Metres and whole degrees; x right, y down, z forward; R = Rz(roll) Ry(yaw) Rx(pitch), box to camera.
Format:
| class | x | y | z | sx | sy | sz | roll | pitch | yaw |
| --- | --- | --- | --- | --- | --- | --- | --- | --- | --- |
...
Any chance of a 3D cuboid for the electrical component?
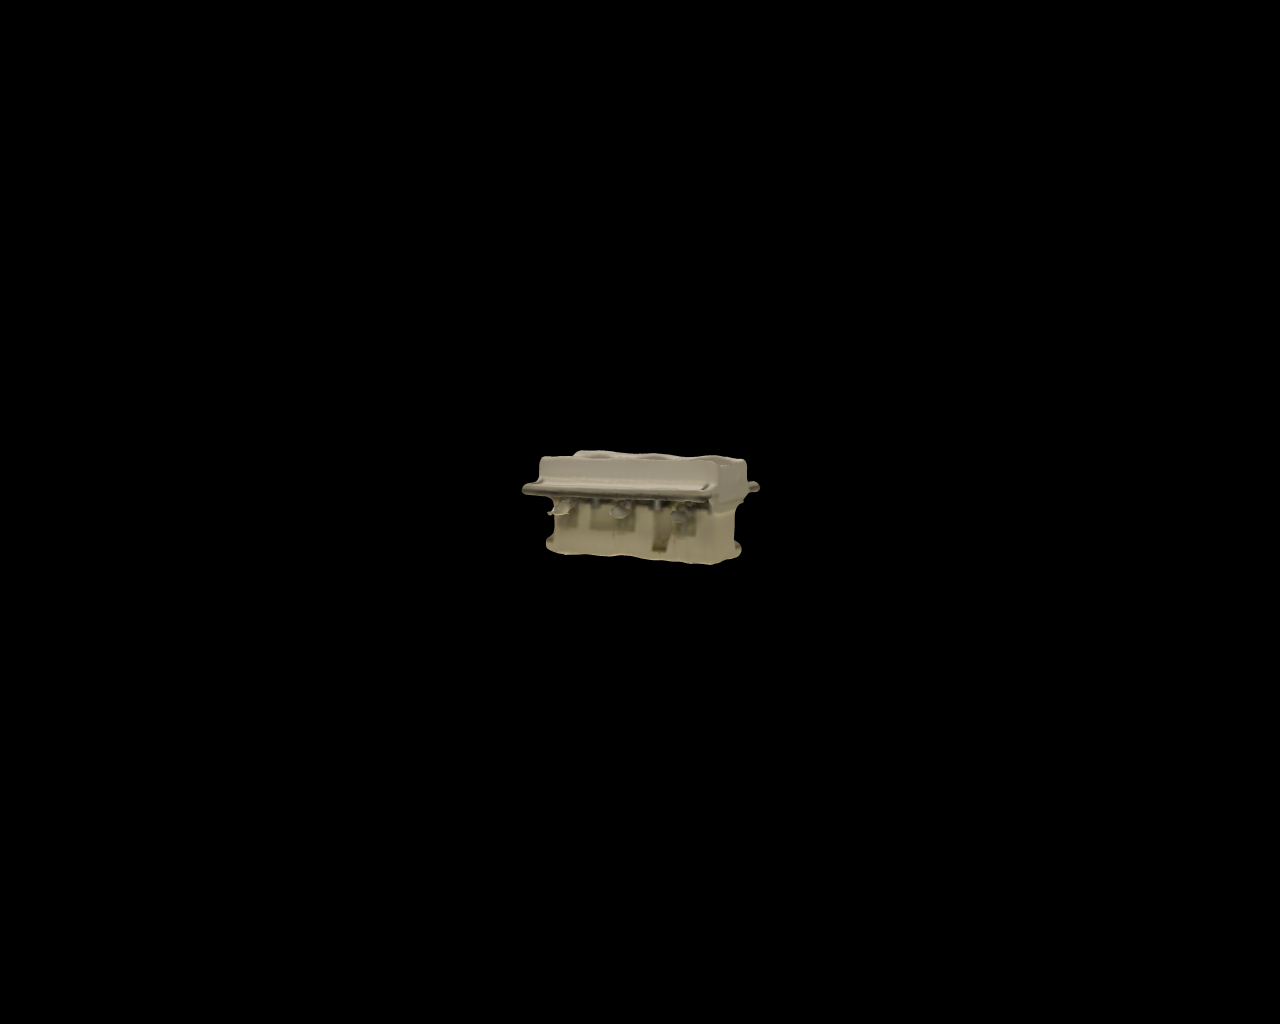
| class | x | y | z | sx | sy | sz | roll | pitch | yaw |
| --- | --- | --- | --- | --- | --- | --- | --- | --- | --- |
| electrical component | 0.001 | -0.003 | 0.650 | 0.121 | 0.063 | 0.079 | 4 | 8 | 29 |
